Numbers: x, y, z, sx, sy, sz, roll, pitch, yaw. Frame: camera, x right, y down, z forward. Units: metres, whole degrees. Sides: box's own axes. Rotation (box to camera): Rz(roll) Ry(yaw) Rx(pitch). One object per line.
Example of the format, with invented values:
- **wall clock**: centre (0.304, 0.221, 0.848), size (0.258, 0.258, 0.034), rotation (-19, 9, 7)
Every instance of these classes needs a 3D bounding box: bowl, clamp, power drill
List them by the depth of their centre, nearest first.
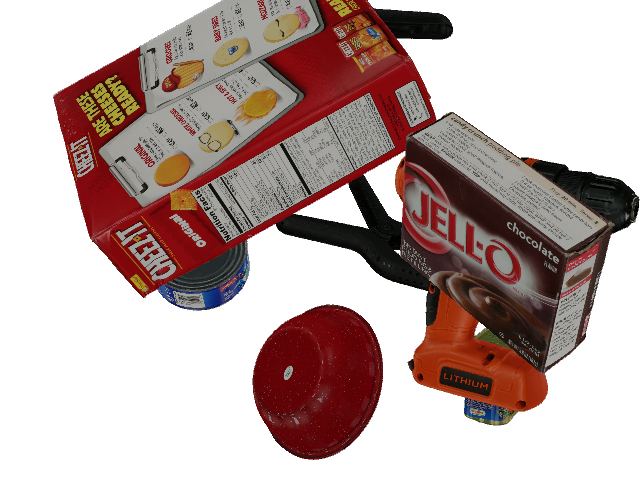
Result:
- **power drill**: centre (0.140, 0.029, 0.803), size (0.185, 0.188, 0.057), rotation (12, 17, 33)
- **clamp**: centre (0.027, -0.188, 0.932), size (0.120, 0.171, 0.039), rotation (-39, -21, -18)
- **bowl**: centre (-0.017, 0.137, 1.080), size (0.162, 0.162, 0.055), rotation (0, -16, 41)
- **clamp**: centre (0.061, 0.000, 1.245), size (0.210, 0.036, 0.164), rotation (38, 43, 26)

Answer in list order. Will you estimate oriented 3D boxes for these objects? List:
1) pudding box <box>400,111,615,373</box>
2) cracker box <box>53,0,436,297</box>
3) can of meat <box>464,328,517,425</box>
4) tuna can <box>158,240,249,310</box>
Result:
- **pudding box**: centre (0.091, 0.000, 0.549), size (0.039, 0.090, 0.114), rotation (-33, 53, -26)
- **cracker box**: centre (-0.053, -0.081, 0.685), size (0.214, 0.072, 0.164), rotation (-30, 43, 2)
- **can of meat**: centre (0.199, 0.151, 1.197), size (0.058, 0.084, 0.101), rotation (8, 14, 26)
- **tuna can**: centre (-0.103, 0.017, 0.911), size (0.086, 0.086, 0.034), rotation (0, -37, 3)
